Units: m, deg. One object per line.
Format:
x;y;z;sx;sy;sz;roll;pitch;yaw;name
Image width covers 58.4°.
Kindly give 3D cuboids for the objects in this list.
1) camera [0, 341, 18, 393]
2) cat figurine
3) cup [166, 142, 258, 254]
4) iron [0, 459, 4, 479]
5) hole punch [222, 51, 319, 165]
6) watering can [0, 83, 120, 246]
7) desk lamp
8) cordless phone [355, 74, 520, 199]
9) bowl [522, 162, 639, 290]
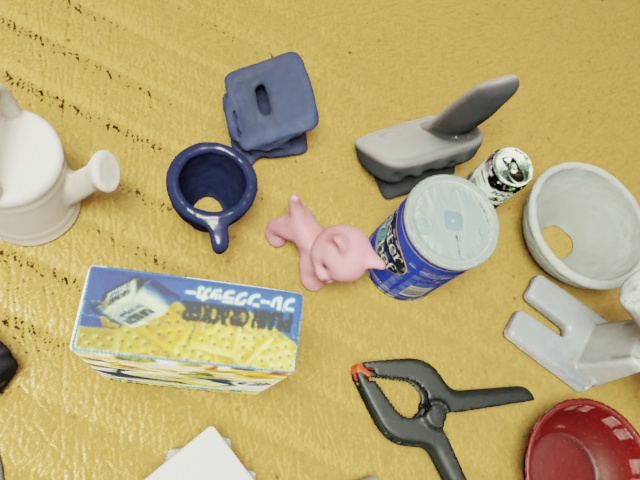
-0.354;0.101;0.502;0.137;0.100;0.143;39;67;1;camera
0.006;0.002;0.620;0.067;0.117;0.128;-39;84;-23;cat figurine
-0.115;-0.033;0.613;0.092;0.095;0.118;-7;73;-16;cup
-0.320;0.277;0.428;0.119;0.141;0.258;14;69;-9;iron
-0.061;-0.153;0.671;0.101;0.091;0.108;-11;74;-17;hole punch
-0.280;-0.073;0.530;0.173;0.194;0.101;-13;75;-18;watering can
0.347;0.111;0.618;0.203;0.213;0.118;35;67;0;desk lamp
0.133;-0.132;0.662;0.148;0.185;0.094;-23;78;-20;cordless phone
0.322;-0.010;0.729;0.168;0.074;0.167;5;70;-13;bowl
